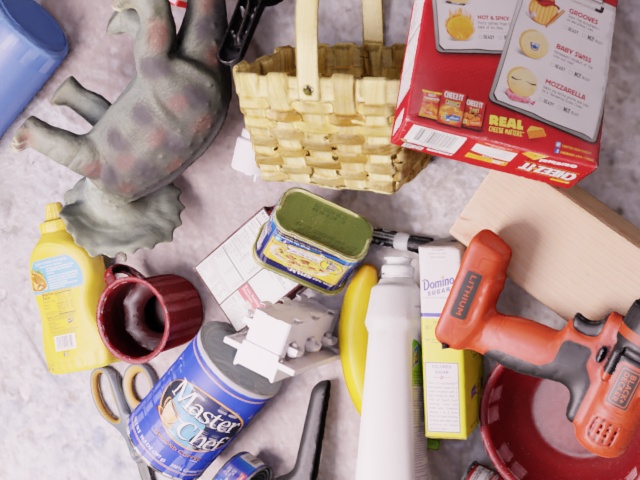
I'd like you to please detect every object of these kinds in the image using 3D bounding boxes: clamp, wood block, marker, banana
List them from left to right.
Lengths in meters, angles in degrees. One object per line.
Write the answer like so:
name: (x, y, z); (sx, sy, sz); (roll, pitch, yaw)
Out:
clamp: (-0.060, -0.244, 1.025); (0.039, 0.171, 0.120); (18, 124, 22)
clamp: (-0.013, 0.258, 1.091); (0.210, 0.036, 0.164); (-38, 75, 8)
banana: (0.055, 0.125, 1.067); (0.069, 0.037, 0.198); (-20, 88, 2)
marker: (0.059, -0.003, 1.060); (0.121, 0.020, 0.020); (12, 100, 24)
wood block: (0.231, 0.016, 0.941); (0.206, 0.090, 0.091); (38, 109, 18)

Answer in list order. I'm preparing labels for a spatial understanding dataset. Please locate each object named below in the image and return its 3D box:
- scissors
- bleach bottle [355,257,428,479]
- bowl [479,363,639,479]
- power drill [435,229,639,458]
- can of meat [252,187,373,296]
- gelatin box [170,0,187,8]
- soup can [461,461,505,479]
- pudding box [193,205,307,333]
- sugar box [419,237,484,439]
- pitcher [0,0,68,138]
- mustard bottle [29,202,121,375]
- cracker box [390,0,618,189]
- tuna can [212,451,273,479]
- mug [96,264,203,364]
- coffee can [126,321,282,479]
scissors: (-0.194, 0.225, 1.204); (0.096, 0.016, 0.202); (-35, 80, 24)
bleach bottle: (0.071, 0.143, 1.007); (0.068, 0.102, 0.251); (1, 83, 15)
bowl: (0.230, 0.162, 0.973); (0.162, 0.055, 0.162); (3, 96, 25)
power drill: (0.202, 0.062, 0.876); (0.188, 0.057, 0.184); (27, 106, 21)
can of meat: (-0.007, 0.001, 1.035); (0.102, 0.057, 0.084); (24, 151, -5)
gelatin box: (-0.120, -0.280, 1.090); (0.030, 0.073, 0.089); (34, 108, 19)
soup can: (0.179, 0.259, 1.001); (0.102, 0.068, 0.068); (21, 103, 22)
pudding box: (-0.065, 0.031, 1.112); (0.114, 0.039, 0.090); (-39, 77, 21)
sugar box: (0.125, 0.088, 0.996); (0.048, 0.093, 0.176); (1, 96, 19)
pitcher: (-0.403, -0.176, 1.214); (0.243, 0.145, 0.149); (-42, 90, 19)
mustard bottle: (-0.282, 0.052, 1.206); (0.096, 0.058, 0.191); (-12, 90, 33)
cracker box: (0.157, -0.166, 0.894); (0.164, 0.072, 0.213); (13, 74, -7)
tuna can: (-0.089, 0.265, 1.119); (0.034, 0.086, 0.086); (32, 107, 21)
mug: (-0.187, 0.072, 1.150); (0.117, 0.081, 0.093); (47, 112, 15)
coffee can: (-0.122, 0.169, 1.117); (0.103, 0.102, 0.140); (46, 112, 15)
